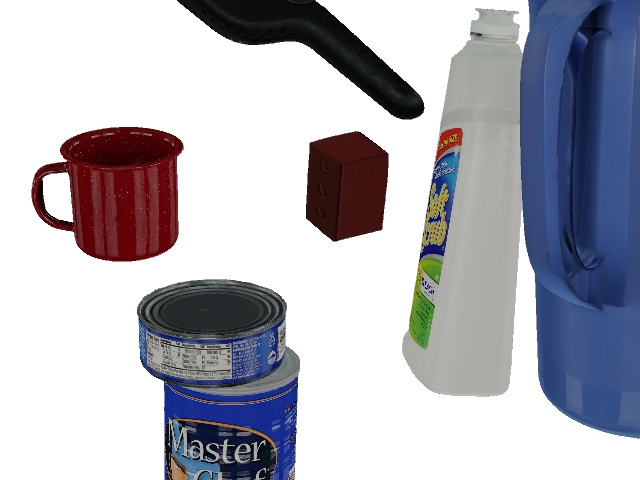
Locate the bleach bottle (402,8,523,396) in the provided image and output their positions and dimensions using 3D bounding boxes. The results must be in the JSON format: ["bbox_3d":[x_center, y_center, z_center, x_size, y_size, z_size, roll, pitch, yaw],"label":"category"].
[{"bbox_3d":[0.103,-0.028,0.720,0.068,0.251,0.102,3,13,-7],"label":"bleach bottle"}]

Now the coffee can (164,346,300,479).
[{"bbox_3d":[-0.069,0.155,0.814,0.103,0.140,0.103,2,16,-1],"label":"coffee can"}]

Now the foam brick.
[{"bbox_3d":[0.023,-0.048,0.938,0.051,0.078,0.053,-13,32,-27],"label":"foam brick"}]

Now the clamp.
[{"bbox_3d":[-0.014,-0.165,0.760,0.210,0.164,0.036,5,-29,-9],"label":"clamp"}]

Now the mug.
[{"bbox_3d":[-0.164,-0.035,0.829,0.117,0.081,0.093,-4,25,-12],"label":"mug"}]

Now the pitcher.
[{"bbox_3d":[0.161,-0.024,0.534,0.149,0.243,0.145,-3,21,-1],"label":"pitcher"}]

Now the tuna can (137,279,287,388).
[{"bbox_3d":[-0.062,0.053,0.617,0.086,0.034,0.086,1,18,0],"label":"tuna can"}]
